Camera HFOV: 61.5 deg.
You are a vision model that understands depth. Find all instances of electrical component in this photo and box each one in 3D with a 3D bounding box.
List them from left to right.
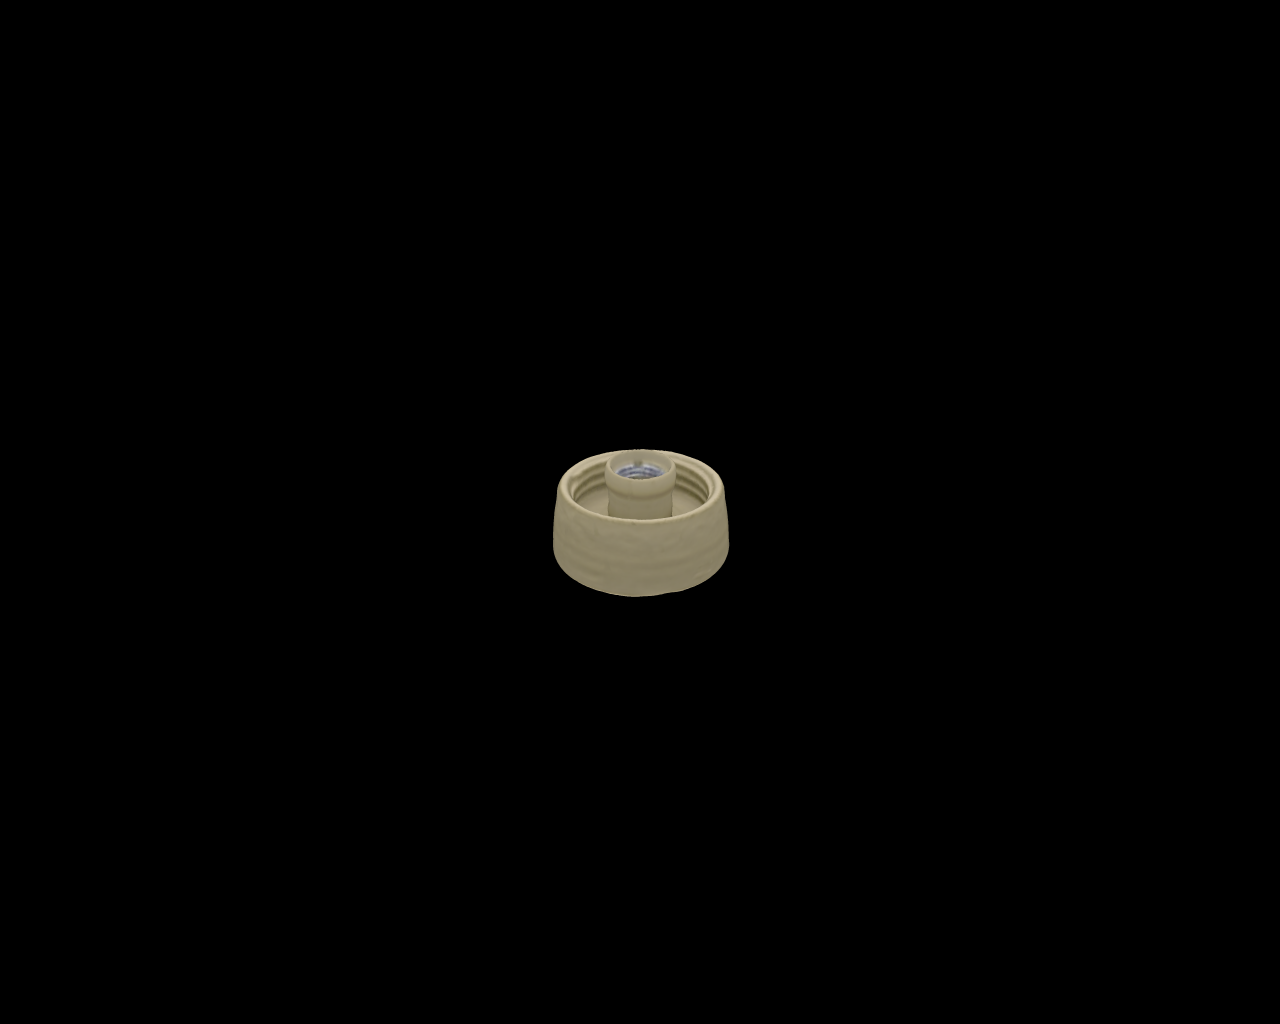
[{"bbox_3d":[0.001,-0.003,0.650,0.108,0.060,0.108,0,29,0],"label":"electrical component"}]
